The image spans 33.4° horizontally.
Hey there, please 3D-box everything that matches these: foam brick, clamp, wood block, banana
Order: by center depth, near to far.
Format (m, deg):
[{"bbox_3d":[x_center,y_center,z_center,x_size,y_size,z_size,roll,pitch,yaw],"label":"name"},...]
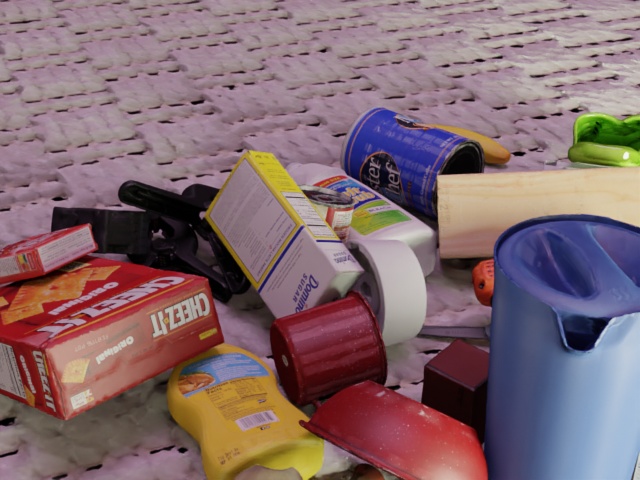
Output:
[{"bbox_3d":[0.121,0.136,0.913,0.053,0.078,0.051,25,37,31],"label":"foam brick"},{"bbox_3d":[-0.174,0.022,1.135,0.120,0.039,0.172,-7,33,-24],"label":"clamp"},{"bbox_3d":[0.229,-0.029,1.137,0.206,0.090,0.091,-2,2,6],"label":"wood block"},{"bbox_3d":[-0.127,-0.025,1.149,0.164,0.036,0.210,38,16,-5],"label":"clamp"},{"bbox_3d":[0.147,-0.123,1.394,0.198,0.037,0.069,0,49,0],"label":"banana"}]

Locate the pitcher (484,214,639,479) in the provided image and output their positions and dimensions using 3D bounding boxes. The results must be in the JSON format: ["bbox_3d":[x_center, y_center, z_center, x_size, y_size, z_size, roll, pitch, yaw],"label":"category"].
[{"bbox_3d":[0.188,0.106,0.802,0.149,0.243,0.145,-16,35,-26],"label":"pitcher"}]

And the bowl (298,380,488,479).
[{"bbox_3d":[0.067,0.151,0.816,0.162,0.055,0.162,25,-6,3],"label":"bowl"}]

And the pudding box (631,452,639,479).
[{"bbox_3d":[0.291,0.168,0.828,0.090,0.113,0.039,13,29,19],"label":"pudding box"}]

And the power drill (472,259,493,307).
[{"bbox_3d":[0.242,0.077,0.982,0.184,0.057,0.187,-11,42,7],"label":"power drill"}]

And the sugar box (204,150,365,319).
[{"bbox_3d":[-0.038,0.003,1.044,0.048,0.093,0.176,-2,45,-48],"label":"sugar box"}]

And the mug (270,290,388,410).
[{"bbox_3d":[0.009,0.111,0.956,0.081,0.093,0.117,-15,71,-17],"label":"mug"}]

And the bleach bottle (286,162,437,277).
[{"bbox_3d":[0.023,-0.028,1.203,0.102,0.068,0.251,-16,32,-25],"label":"bleach bottle"}]

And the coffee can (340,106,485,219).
[{"bbox_3d":[0.109,-0.091,1.270,0.140,0.103,0.102,25,38,34],"label":"coffee can"}]

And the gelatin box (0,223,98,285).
[{"bbox_3d":[-0.268,0.013,1.020,0.073,0.030,0.089,-11,12,27],"label":"gelatin box"}]

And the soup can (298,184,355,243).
[{"bbox_3d":[-0.007,0.001,1.097,0.068,0.102,0.068,11,16,-3],"label":"soup can"}]

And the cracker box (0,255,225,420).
[{"bbox_3d":[-0.216,0.077,0.951,0.163,0.072,0.214,-25,20,-37],"label":"cracker box"}]

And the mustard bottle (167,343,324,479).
[{"bbox_3d":[-0.079,0.140,0.919,0.096,0.058,0.192,-13,34,-24],"label":"mustard bottle"}]

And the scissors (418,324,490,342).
[{"bbox_3d":[0.186,0.078,1.048,0.202,0.016,0.096,15,57,22],"label":"scissors"}]
